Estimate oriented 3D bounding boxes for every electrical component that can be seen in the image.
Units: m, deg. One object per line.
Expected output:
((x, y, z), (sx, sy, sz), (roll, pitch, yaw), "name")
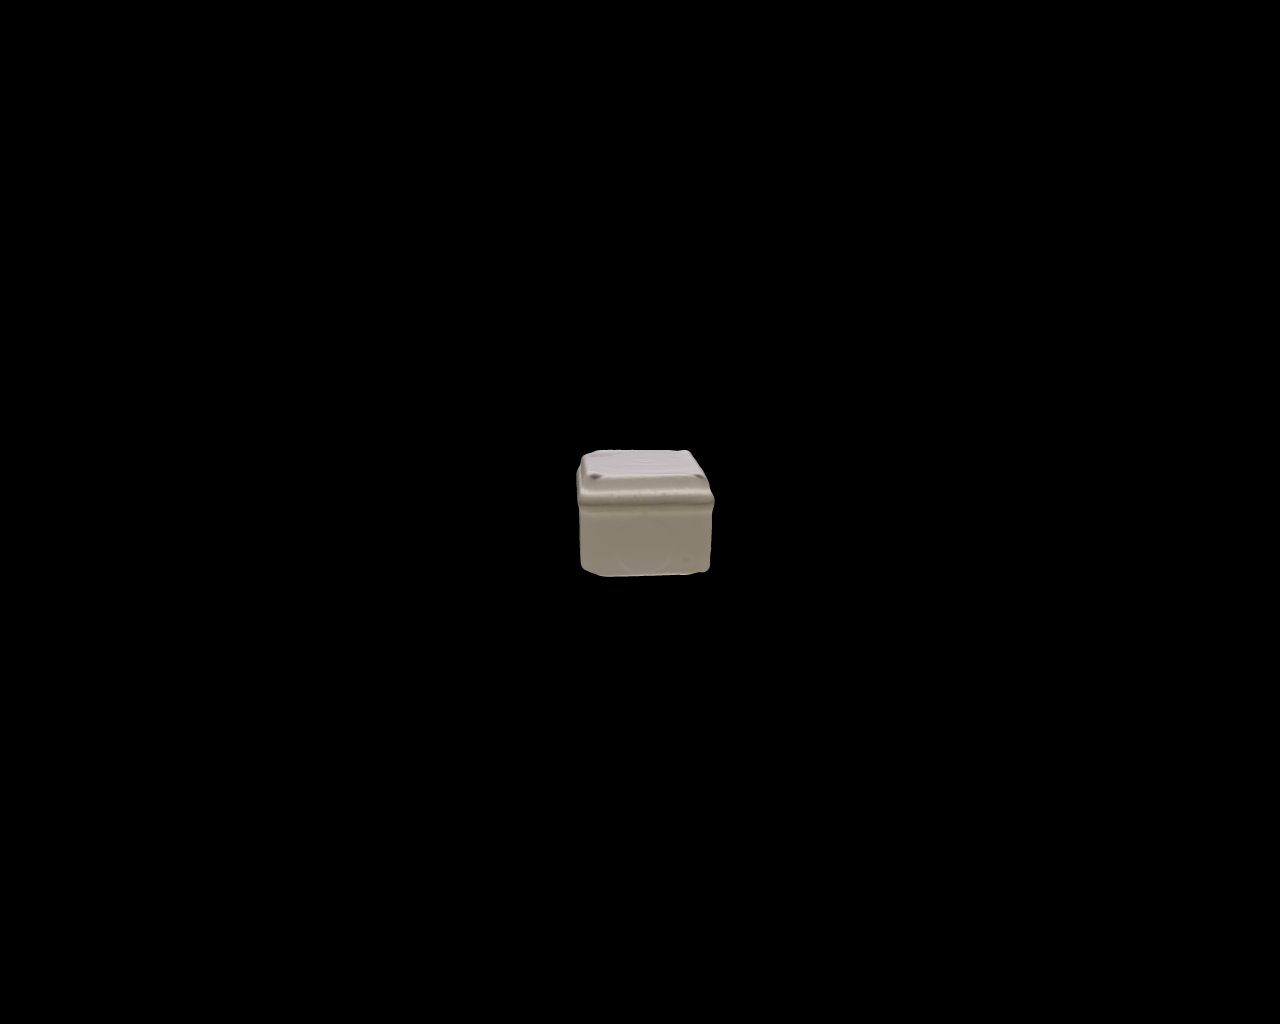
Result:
((0.001, -0.003, 0.650), (0.078, 0.057, 0.113), (-1, 11, -4), "electrical component")
